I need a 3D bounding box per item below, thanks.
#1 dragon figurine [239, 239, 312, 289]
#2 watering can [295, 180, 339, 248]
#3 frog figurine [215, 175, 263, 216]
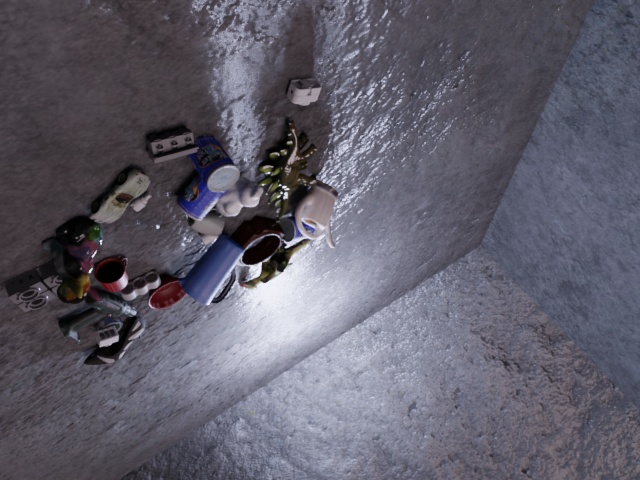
[{"bbox_3d":[-0.172,0.096,2.254,0.412,0.123,0.240,-32,170,-8],"label":"dragon figurine"},{"bbox_3d":[0.006,-0.102,2.025,0.343,0.104,0.226,35,73,-59],"label":"watering can"},{"bbox_3d":[-0.264,-0.141,1.654,0.121,0.159,0.139,38,68,-33],"label":"frog figurine"}]
